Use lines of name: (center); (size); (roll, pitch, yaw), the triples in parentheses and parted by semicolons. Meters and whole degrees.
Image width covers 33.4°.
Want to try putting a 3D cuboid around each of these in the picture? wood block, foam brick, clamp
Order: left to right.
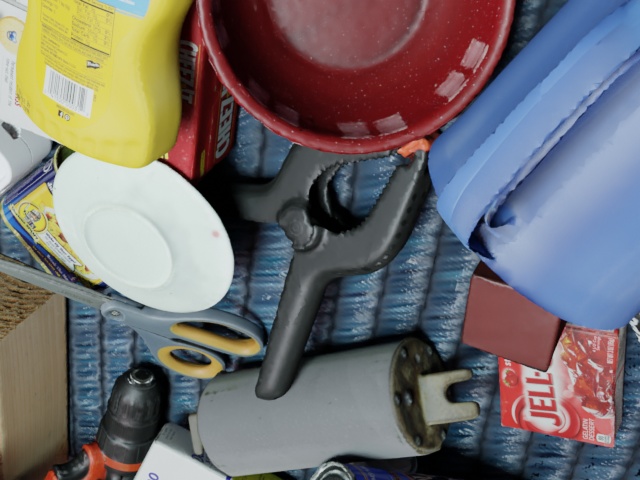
wood block: (-0.268, 0.121, 0.873); (0.090, 0.090, 0.206); (21, 128, 15)
clamp: (-0.004, 0.001, 0.667); (0.210, 0.036, 0.164); (-27, 87, 33)
foam brick: (0.119, 0.026, 0.610); (0.053, 0.078, 0.051); (17, 129, 18)

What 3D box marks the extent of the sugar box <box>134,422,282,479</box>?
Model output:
sugar box: (-0.064, 0.222, 0.829); (0.176, 0.048, 0.093); (29, 109, 1)

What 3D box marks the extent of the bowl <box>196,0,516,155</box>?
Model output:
bowl: (0.017, -0.128, 0.551); (0.162, 0.055, 0.162); (-1, 107, -4)

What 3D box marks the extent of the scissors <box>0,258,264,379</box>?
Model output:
scissors: (-0.141, 0.060, 0.765); (0.201, 0.016, 0.096); (13, 142, -8)

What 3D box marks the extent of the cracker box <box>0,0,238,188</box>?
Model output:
cracker box: (-0.151, -0.143, 0.649); (0.214, 0.072, 0.164); (21, 129, 14)

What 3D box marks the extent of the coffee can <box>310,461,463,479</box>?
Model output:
coffee can: (0.066, 0.205, 0.701); (0.140, 0.103, 0.103); (12, 134, -22)

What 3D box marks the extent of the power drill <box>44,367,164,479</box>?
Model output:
power drill: (-0.214, 0.187, 0.834); (0.057, 0.187, 0.185); (48, 135, 40)

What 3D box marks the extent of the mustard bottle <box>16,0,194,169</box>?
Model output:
mustard bottle: (-0.108, -0.136, 0.545); (0.096, 0.058, 0.192); (30, 131, 18)

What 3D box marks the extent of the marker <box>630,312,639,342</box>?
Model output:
marker: (0.193, 0.052, 0.624); (0.020, 0.020, 0.121); (-17, 111, 35)

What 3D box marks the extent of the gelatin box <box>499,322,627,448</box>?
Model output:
gelatin box: (0.149, 0.082, 0.661); (0.073, 0.030, 0.089); (8, 124, 24)

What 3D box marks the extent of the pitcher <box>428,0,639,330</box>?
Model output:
pitcher: (0.161, -0.079, 0.467); (0.145, 0.149, 0.243); (28, 125, -15)

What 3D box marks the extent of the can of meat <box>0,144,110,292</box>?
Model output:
can of meat: (-0.164, -0.014, 0.750); (0.084, 0.057, 0.102); (-28, 104, 40)
